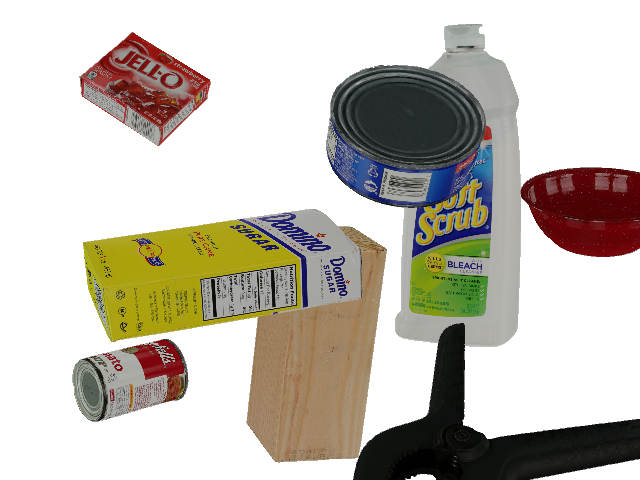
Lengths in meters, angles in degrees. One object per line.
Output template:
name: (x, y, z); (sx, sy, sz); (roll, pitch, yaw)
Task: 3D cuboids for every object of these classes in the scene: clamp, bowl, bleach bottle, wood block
clamp: (0.083, 0.128, 0.668); (0.209, 0.036, 0.165); (-25, 39, -31)
bowl: (0.289, -0.026, 1.107); (0.162, 0.055, 0.162); (-2, 23, 1)
bleach bottle: (0.108, -0.044, 0.853); (0.103, 0.251, 0.068); (4, 15, 25)
wood block: (-0.006, 0.095, 1.015); (0.090, 0.206, 0.091); (1, 14, -22)

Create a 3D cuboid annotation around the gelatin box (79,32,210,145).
gelatin box: (-0.154, -0.135, 0.936); (0.089, 0.073, 0.030); (33, -35, 10)

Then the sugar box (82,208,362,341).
sugar box: (-0.068, 0.020, 0.737); (0.176, 0.048, 0.093); (-12, 24, -17)

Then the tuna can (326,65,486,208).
tuna can: (0.046, -0.058, 0.592); (0.086, 0.086, 0.034); (0, -43, -7)

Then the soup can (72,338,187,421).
soup can: (-0.200, 0.147, 1.122); (0.102, 0.068, 0.069); (-10, 7, -40)
